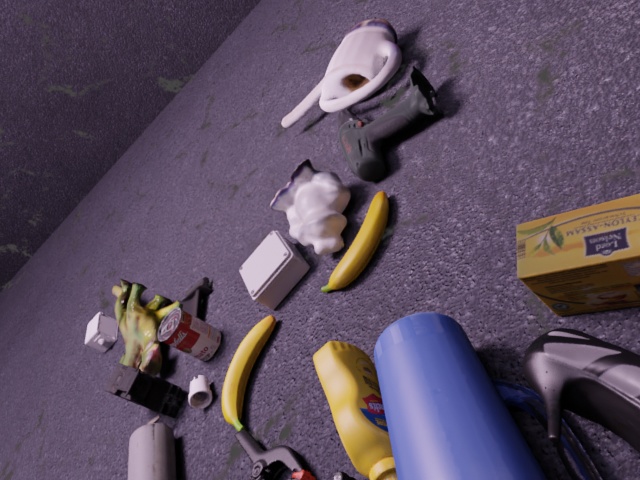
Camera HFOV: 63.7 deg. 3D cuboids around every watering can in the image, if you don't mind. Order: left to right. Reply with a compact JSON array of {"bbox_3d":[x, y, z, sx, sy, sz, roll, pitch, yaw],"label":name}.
[{"bbox_3d":[0.051,-0.371,1.162,0.346,0.102,0.229,-8,51,47],"label":"watering can"}]

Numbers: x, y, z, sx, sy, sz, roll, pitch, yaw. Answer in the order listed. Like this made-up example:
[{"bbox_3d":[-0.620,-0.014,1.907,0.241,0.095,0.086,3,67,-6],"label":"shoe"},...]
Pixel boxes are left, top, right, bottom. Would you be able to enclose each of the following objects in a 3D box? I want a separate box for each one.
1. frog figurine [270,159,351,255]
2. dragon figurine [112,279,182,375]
[{"bbox_3d":[0.003,-0.047,0.932,0.137,0.121,0.161,-41,68,1],"label":"frog figurine"},{"bbox_3d":[-0.445,0.226,1.196,0.409,0.121,0.246,-4,63,51],"label":"dragon figurine"}]
